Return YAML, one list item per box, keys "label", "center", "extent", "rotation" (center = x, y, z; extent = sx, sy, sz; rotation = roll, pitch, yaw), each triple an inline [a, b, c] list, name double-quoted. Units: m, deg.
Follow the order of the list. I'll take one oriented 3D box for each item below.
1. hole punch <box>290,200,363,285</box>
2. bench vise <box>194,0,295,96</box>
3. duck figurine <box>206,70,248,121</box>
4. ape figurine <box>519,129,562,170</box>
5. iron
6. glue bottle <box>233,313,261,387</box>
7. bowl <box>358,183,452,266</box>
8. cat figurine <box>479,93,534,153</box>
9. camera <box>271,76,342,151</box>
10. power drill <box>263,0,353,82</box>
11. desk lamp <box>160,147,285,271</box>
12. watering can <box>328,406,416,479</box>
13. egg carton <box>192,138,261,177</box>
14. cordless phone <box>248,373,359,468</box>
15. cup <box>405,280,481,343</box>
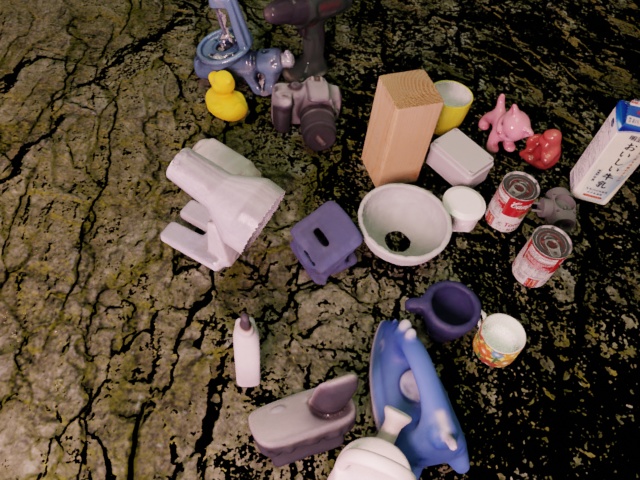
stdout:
- label: "hole punch"
  center: [0.009, 0.003, 0.977]
  extent: [0.101, 0.091, 0.108]
  rotation: [-26, 62, -22]
- label: "bench vise"
  center: [-0.156, -0.410, 1.162]
  extent: [0.207, 0.220, 0.121]
  rotation: [-4, 56, -9]
- label: "duck figurine"
  center: [-0.191, -0.301, 1.164]
  extent: [0.078, 0.086, 0.104]
  rotation: [-35, 66, -26]
- label: "ape figurine"
  center: [0.457, -0.189, 1.159]
  extent: [0.076, 0.092, 0.078]
  rotation: [9, 55, 0]
- label: "iron"
  center: [0.136, 0.204, 0.825]
  extent: [0.119, 0.141, 0.258]
  rotation: [-9, 57, -12]
- label: "glue bottle"
  center: [-0.105, 0.146, 0.817]
  extent: [0.037, 0.173, 0.078]
  rotation: [-5, 56, -9]
- label: "bowl"
  center: [0.145, -0.016, 1.016]
  extent: [0.167, 0.075, 0.167]
  rotation: [3, 56, -4]
- label: "cat figurine"
  center: [0.384, -0.242, 1.171]
  extent: [0.067, 0.118, 0.127]
  rotation: [-4, 56, -9]
- label: "camera"
  center: [-0.022, -0.253, 1.142]
  extent: [0.143, 0.101, 0.136]
  rotation: [-3, 56, -8]
- label: "power drill"
  center: [-0.029, -0.433, 1.198]
  extent: [0.075, 0.208, 0.230]
  rotation: [40, 61, 20]
- label: "desk lamp"
  center: [-0.162, -0.042, 0.914]
  extent: [0.203, 0.213, 0.118]
  rotation: [26, 57, 11]
- label: "watering can"
  center: [0.065, 0.295, 0.723]
  extent: [0.101, 0.194, 0.173]
  rotation: [6, 55, -2]
- label: "egg carton"
  center: [-0.188, -0.120, 1.052]
  extent: [0.150, 0.069, 0.107]
  rotation: [32, 58, 15]
- label: "cordless phone"
  center: [-0.020, 0.225, 0.766]
  extent: [0.148, 0.185, 0.094]
  rotation: [-18, 59, -17]
- label: "cup"
  center: [0.187, 0.124, 0.914]
  extent: [0.118, 0.095, 0.091]
  rotation: [5, 55, -3]
